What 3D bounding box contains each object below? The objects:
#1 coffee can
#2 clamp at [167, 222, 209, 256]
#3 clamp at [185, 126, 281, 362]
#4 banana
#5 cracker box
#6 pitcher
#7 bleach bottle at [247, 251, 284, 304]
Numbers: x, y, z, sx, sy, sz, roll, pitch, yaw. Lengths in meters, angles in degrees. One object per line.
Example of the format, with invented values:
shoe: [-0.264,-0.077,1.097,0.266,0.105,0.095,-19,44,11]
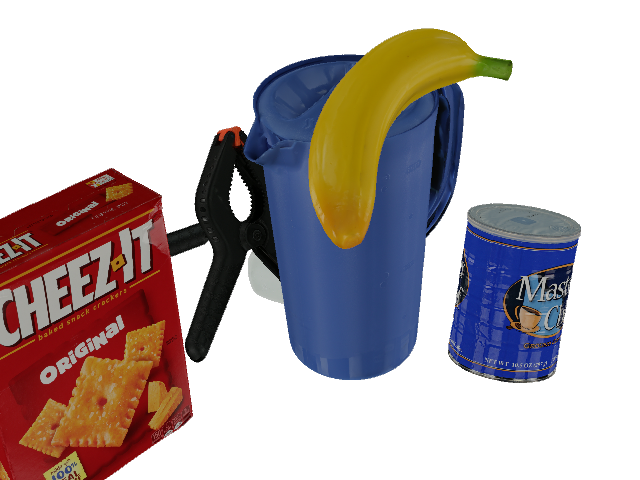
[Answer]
coffee can: [0.178,0.047,0.988,0.103,0.140,0.103,5,17,-2]
clamp: [-0.203,0.017,1.185,0.120,0.039,0.171,-4,28,30]
clamp: [-0.060,0.000,0.996,0.164,0.210,0.036,-5,0,-39]
banana: [0.038,-0.069,0.579,0.070,0.037,0.197,25,47,20]
cracker box: [-0.182,0.079,0.779,0.072,0.214,0.163,25,42,37]
pitcher: [0.032,-0.016,0.833,0.149,0.243,0.145,4,37,9]
bleach bottle: [0.017,-0.011,1.321,0.103,0.068,0.250,14,36,25]
